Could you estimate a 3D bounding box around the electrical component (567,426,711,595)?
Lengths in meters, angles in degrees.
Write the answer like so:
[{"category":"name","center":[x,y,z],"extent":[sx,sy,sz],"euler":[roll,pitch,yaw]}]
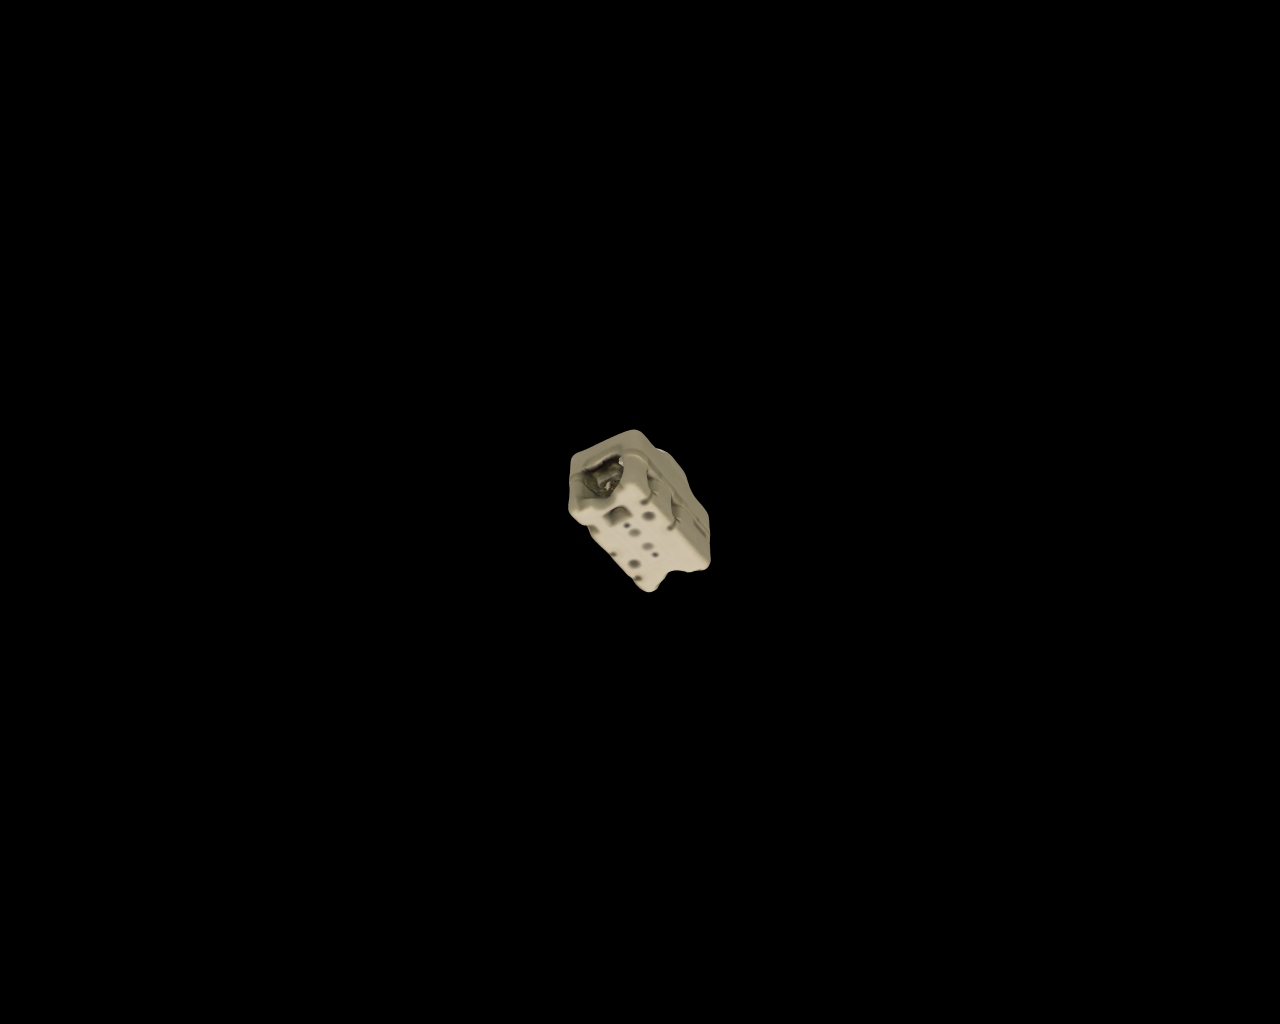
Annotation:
[{"category":"electrical component","center":[0.001,-0.003,0.650],"extent":[0.050,0.056,0.089],"euler":[-24,-50,22]}]
